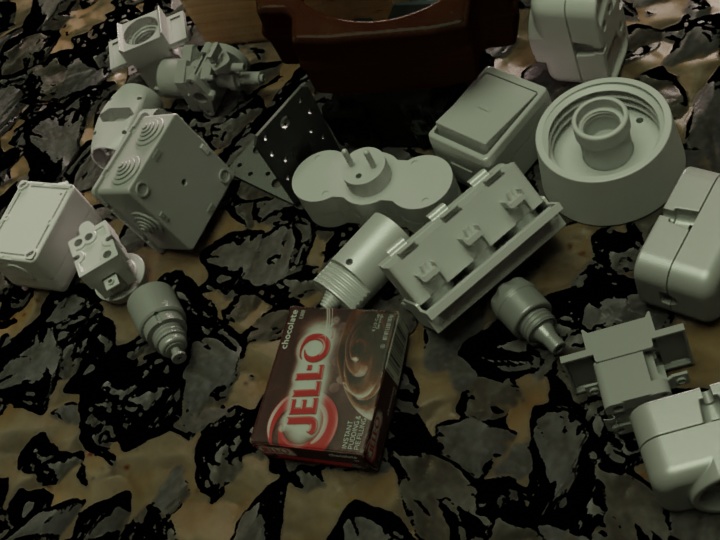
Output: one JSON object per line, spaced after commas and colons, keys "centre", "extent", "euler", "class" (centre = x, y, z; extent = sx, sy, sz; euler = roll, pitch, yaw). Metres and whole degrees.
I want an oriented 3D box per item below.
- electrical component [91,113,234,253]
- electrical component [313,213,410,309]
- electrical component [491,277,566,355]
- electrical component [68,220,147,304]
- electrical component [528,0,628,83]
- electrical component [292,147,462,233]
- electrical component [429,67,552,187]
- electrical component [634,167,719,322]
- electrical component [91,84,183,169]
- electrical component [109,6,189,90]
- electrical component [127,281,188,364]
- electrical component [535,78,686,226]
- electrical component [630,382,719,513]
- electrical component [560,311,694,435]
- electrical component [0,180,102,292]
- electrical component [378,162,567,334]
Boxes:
{"centre": [-0.162, -0.073, 0.906], "extent": [0.048, 0.099, 0.099], "euler": [3, 58, 41], "class": "electrical component"}
{"centre": [0.000, 0.000, 0.819], "extent": [0.043, 0.043, 0.081], "euler": [34, 75, 37], "class": "electrical component"}
{"centre": [0.120, 0.035, 0.749], "extent": [0.035, 0.035, 0.061], "euler": [-36, 53, -4], "class": "electrical component"}
{"centre": [-0.210, -0.003, 0.904], "extent": [0.048, 0.055, 0.066], "euler": [-31, 51, 1], "class": "electrical component"}
{"centre": [0.171, -0.194, 0.847], "extent": [0.059, 0.095, 0.053], "euler": [10, 62, 29], "class": "electrical component"}
{"centre": [0.008, -0.071, 0.846], "extent": [0.138, 0.073, 0.052], "euler": [6, 60, 27], "class": "electrical component"}
{"centre": [0.108, -0.114, 0.840], "extent": [0.062, 0.061, 0.096], "euler": [30, 73, 36], "class": "electrical component"}
{"centre": [0.233, -0.016, 0.724], "extent": [0.059, 0.053, 0.095], "euler": [20, 67, 33], "class": "electrical component"}
{"centre": [-0.200, -0.130, 0.996], "extent": [0.079, 0.043, 0.077], "euler": [2, 58, 24], "class": "electrical component"}
{"centre": [-0.199, -0.212, 1.039], "extent": [0.081, 0.063, 0.042], "euler": [-20, 52, 9], "class": "electrical component"}
{"centre": [-0.157, 0.044, 0.859], "extent": [0.040, 0.040, 0.078], "euler": [-34, 51, -2], "class": "electrical component"}
{"centre": [0.182, -0.094, 0.795], "extent": [0.108, 0.060, 0.108], "euler": [-11, 54, 16], "class": "electrical component"}
{"centre": [0.218, 0.106, 0.645], "extent": [0.095, 0.053, 0.059], "euler": [-18, 52, 11], "class": "electrical component"}
{"centre": [0.175, 0.068, 0.694], "extent": [0.081, 0.042, 0.063], "euler": [-17, 47, 15], "class": "electrical component"}
{"centre": [-0.274, -0.034, 0.949], "extent": [0.062, 0.061, 0.096], "euler": [6, 60, 26], "class": "electrical component"}
{"centre": [0.078, -0.019, 0.778], "extent": [0.121, 0.063, 0.079], "euler": [-40, 10, -6], "class": "electrical component"}
